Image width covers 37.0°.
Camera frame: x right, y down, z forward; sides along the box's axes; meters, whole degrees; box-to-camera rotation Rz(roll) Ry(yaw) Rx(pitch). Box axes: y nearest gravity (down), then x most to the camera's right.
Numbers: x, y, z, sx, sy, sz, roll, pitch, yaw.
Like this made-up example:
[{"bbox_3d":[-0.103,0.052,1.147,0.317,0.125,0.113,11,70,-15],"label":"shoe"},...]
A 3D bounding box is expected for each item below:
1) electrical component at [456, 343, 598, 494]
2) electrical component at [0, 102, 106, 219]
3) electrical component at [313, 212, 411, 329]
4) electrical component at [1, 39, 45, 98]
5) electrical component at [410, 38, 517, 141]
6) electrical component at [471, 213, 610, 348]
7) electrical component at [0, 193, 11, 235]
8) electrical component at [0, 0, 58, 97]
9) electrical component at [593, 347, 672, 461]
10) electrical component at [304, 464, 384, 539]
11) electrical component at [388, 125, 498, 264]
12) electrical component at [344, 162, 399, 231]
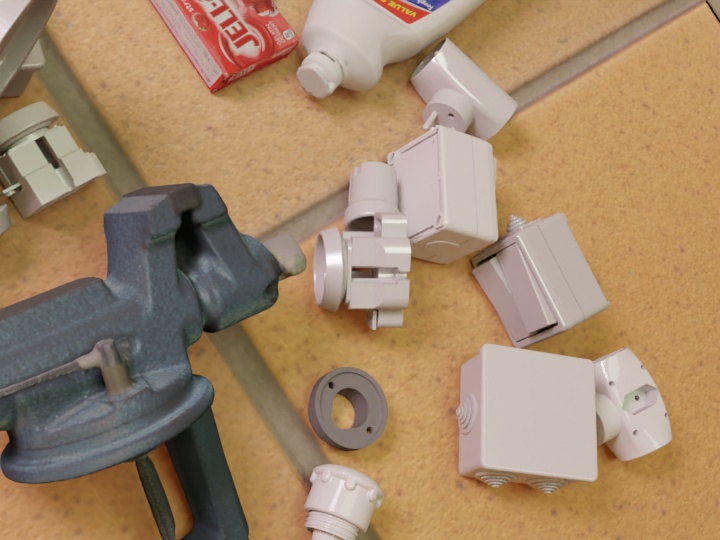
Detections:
[{"bbox_3d":[0.118,0.106,0.765,0.100,0.048,0.099,10,67,-16],"label":"electrical component"},{"bbox_3d":[-0.197,-0.069,0.657,0.066,0.048,0.055,-36,99,-35],"label":"electrical component"},{"bbox_3d":[0.000,0.000,0.734,0.057,0.058,0.078,0,99,-12],"label":"electrical component"},{"bbox_3d":[-0.250,-0.149,0.652,0.100,0.048,0.099,-12,79,-33],"label":"electrical component"},{"bbox_3d":[0.074,-0.128,0.840,0.077,0.043,0.079,40,56,-12],"label":"electrical component"},{"bbox_3d":[0.130,0.004,0.812,0.061,0.062,0.096,-24,85,-35],"label":"electrical component"},{"bbox_3d":[-0.233,-0.040,0.616,0.055,0.066,0.048,65,27,-18],"label":"electrical component"},{"bbox_3d":[-0.213,-0.130,0.574,0.060,0.108,0.108,33,58,-13],"label":"electrical component"},{"bbox_3d":[0.188,0.109,0.818,0.079,0.043,0.077,-22,83,-27],"label":"electrical component"},{"bbox_3d":[-0.016,0.157,0.679,0.048,0.048,0.062,30,66,-18],"label":"electrical component"},{"bbox_3d":[0.063,-0.059,0.794,0.061,0.062,0.096,13,65,-34],"label":"electrical component"},{"bbox_3d":[0.009,-0.049,0.775,0.040,0.040,0.046,16,59,-25],"label":"electrical component"}]
